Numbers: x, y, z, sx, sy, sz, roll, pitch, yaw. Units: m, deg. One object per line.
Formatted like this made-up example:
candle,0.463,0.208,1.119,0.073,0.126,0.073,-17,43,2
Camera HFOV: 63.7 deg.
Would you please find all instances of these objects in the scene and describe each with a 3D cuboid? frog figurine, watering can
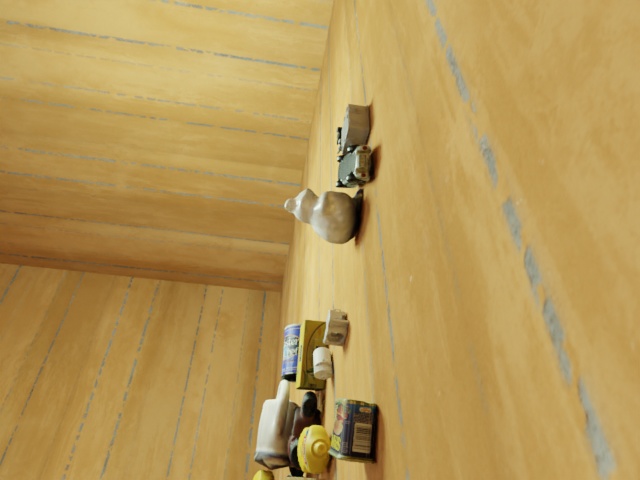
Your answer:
frog figurine,0.003,-0.056,1.111,0.135,0.159,0.125,112,162,-67
watering can,-0.116,0.515,1.427,0.341,0.104,0.229,106,174,-64
